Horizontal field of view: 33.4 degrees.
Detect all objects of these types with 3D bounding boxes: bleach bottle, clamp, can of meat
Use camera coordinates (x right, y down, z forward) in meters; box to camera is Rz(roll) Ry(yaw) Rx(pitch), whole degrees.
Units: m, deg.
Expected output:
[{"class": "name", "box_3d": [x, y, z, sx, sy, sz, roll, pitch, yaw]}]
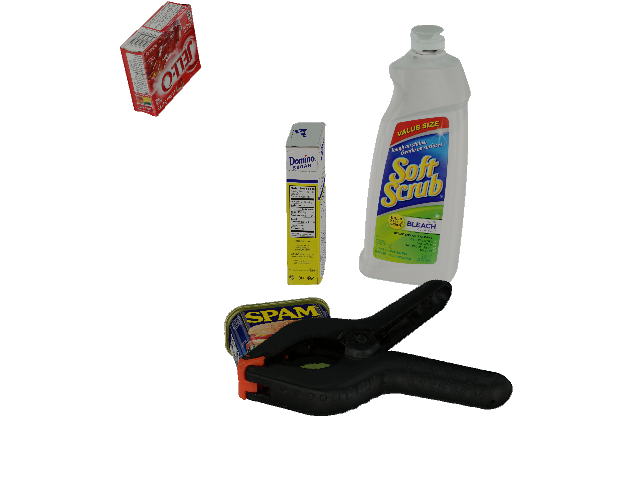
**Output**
[{"class": "bleach bottle", "box_3d": [0.090, -0.081, 1.024, 0.103, 0.251, 0.068, 8, 29, 16]}, {"class": "clamp", "box_3d": [0.030, 0.070, 0.703, 0.171, 0.039, 0.120, -1, 29, -6]}, {"class": "can of meat", "box_3d": [-0.029, 0.099, 0.968, 0.102, 0.057, 0.084, -5, 28, -15]}]

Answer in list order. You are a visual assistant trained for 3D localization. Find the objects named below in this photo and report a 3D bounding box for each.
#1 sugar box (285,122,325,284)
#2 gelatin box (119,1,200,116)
[{"class": "sugar box", "box_3d": [-0.017, -0.044, 1.269, 0.048, 0.176, 0.093, 0, 23, 5]}, {"class": "gelatin box", "box_3d": [-0.150, -0.174, 1.018, 0.030, 0.073, 0.089, 16, 47, 20]}]
